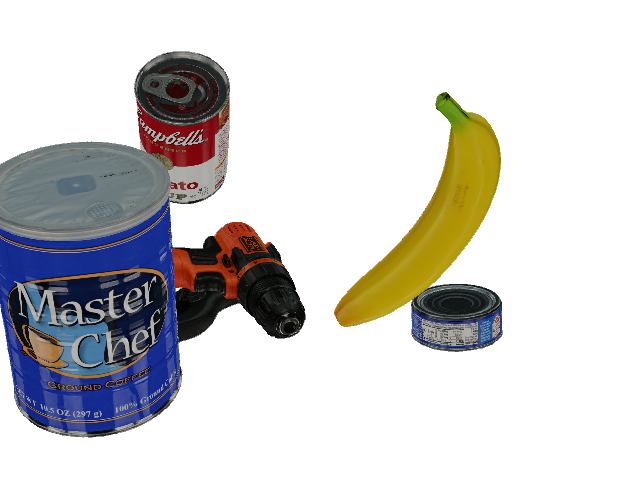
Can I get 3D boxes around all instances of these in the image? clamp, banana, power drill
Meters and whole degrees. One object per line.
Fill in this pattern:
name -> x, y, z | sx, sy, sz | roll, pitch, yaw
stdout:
clamp -> -0.133, 0.072, 1.223 | 0.120, 0.039, 0.171 | -1, 30, 28
banana -> 0.072, -0.013, 0.715 | 0.069, 0.198, 0.037 | 14, 35, -13
power drill -> -0.119, 0.041, 0.952 | 0.187, 0.057, 0.185 | -3, 23, -20

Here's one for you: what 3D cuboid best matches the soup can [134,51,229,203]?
soup can -> -0.103, -0.083, 0.800 | 0.068, 0.068, 0.102 | 0, -32, -6

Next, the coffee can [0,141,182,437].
coffee can -> -0.135, 0.027, 0.620 | 0.103, 0.140, 0.103 | 1, 32, -1

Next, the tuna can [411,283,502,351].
tuna can -> 0.128, 0.071, 1.003 | 0.086, 0.034, 0.086 | -3, 20, 1
